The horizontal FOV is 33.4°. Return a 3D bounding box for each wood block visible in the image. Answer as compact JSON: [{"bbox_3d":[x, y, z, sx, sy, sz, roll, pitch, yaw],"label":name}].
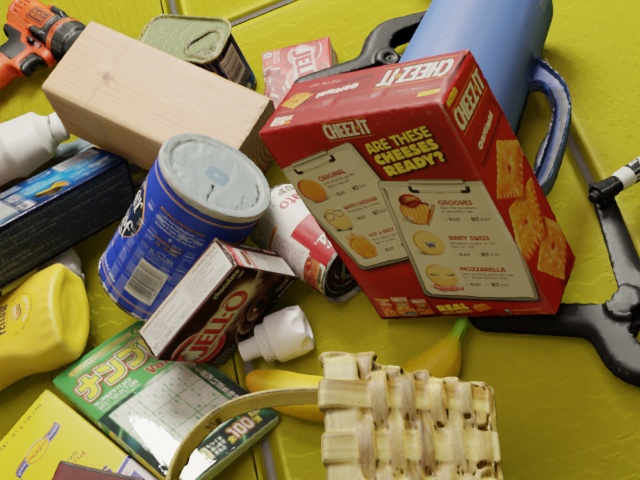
[{"bbox_3d":[-0.149,-0.119,1.030,0.206,0.090,0.090,26,71,17],"label":"wood block"}]

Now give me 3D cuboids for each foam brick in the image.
[{"bbox_3d":[-0.168,0.210,0.827,0.078,0.053,0.051,6,61,22],"label":"foam brick"}]

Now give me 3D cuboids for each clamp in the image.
[{"bbox_3d":[0.229,0.060,0.834,0.164,0.036,0.210,-40,50,-5],"label":"clamp"},{"bbox_3d":[0.070,-0.155,1.023,0.171,0.039,0.120,-40,75,-18],"label":"clamp"}]

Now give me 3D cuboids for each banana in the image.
[{"bbox_3d":[0.033,0.118,0.874,0.198,0.037,0.069,-15,41,11],"label":"banana"}]

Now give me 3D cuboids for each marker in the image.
[{"bbox_3d":[0.270,-0.062,0.887,0.121,0.020,0.020,-30,52,-20],"label":"marker"}]

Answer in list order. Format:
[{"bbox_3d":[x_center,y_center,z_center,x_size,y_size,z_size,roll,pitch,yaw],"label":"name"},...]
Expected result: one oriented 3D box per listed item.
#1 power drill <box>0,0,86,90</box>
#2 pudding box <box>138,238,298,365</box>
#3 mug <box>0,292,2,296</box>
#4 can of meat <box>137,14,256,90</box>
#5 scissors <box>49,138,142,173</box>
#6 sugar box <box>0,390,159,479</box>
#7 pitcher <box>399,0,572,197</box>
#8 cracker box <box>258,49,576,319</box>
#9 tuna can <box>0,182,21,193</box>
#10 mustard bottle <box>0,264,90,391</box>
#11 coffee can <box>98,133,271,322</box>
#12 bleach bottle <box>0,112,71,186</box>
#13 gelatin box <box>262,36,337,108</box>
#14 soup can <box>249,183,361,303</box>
[{"bbox_3d":[-0.336,-0.181,1.190,0.185,0.057,0.187,33,72,37],"label":"power drill"},{"bbox_3d":[-0.085,0.055,0.900,0.114,0.089,0.039,-51,60,16],"label":"pudding box"},{"bbox_3d":[-0.374,0.046,1.037,0.117,0.093,0.082,-37,58,-19],"label":"mug"},{"bbox_3d":[-0.124,-0.180,1.090,0.102,0.084,0.057,9,62,26],"label":"can of meat"},{"bbox_3d":[-0.262,-0.108,1.140,0.202,0.016,0.096,7,61,25],"label":"scissors"},{"bbox_3d":[-0.198,0.210,0.895,0.176,0.048,0.093,28,72,33],"label":"sugar box"},{"bbox_3d":[0.133,-0.129,0.940,0.145,0.149,0.242,-27,34,58],"label":"pitcher"},{"bbox_3d":[0.079,-0.033,0.819,0.164,0.213,0.072,-5,42,38],"label":"cracker box"},{"bbox_3d":[-0.301,-0.017,1.085,0.086,0.033,0.086,-10,56,15],"label":"tuna can"},{"bbox_3d":[-0.305,0.098,0.988,0.192,0.058,0.096,-24,50,18],"label":"mustard bottle"},{"bbox_3d":[-0.119,-0.008,0.928,0.140,0.102,0.103,-55,45,33],"label":"coffee can"},{"bbox_3d":[-0.372,-0.074,1.116,0.251,0.068,0.102,-24,30,4],"label":"bleach bottle"},{"bbox_3d":[-0.019,-0.157,1.070,0.073,0.030,0.089,-11,57,12],"label":"gelatin box"},{"bbox_3d":[-0.006,0.001,0.940,0.068,0.068,0.102,-46,55,-11],"label":"soup can"}]
